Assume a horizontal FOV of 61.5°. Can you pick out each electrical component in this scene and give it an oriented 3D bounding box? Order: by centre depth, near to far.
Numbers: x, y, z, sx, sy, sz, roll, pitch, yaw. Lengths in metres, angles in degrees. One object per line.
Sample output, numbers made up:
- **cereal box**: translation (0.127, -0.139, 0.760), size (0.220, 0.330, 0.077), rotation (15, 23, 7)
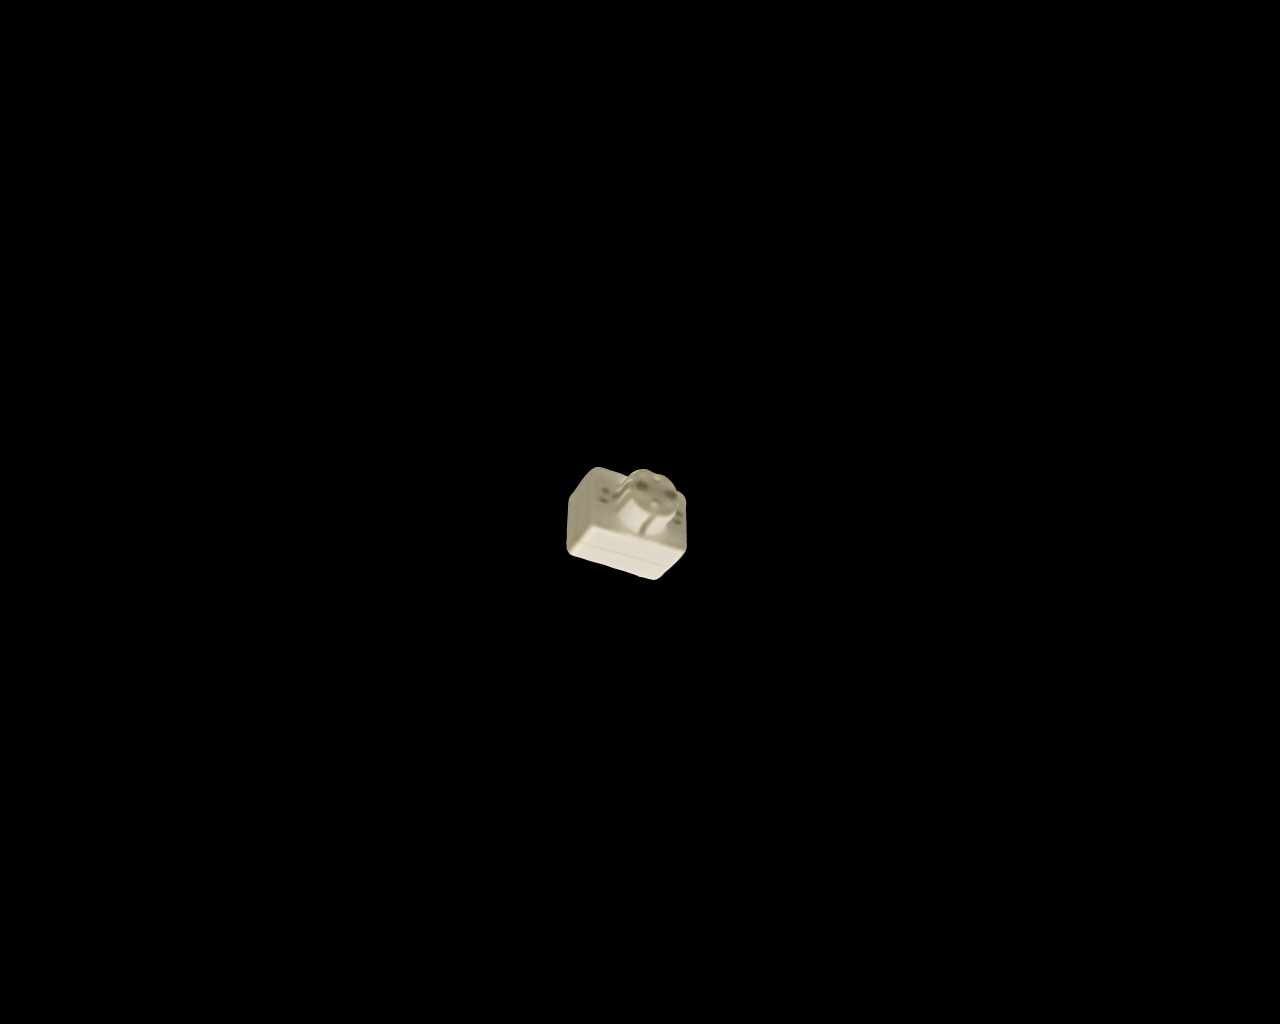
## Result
- **electrical component**: translation (0.001, -0.003, 0.650), size (0.066, 0.047, 0.076), rotation (17, -40, -22)
